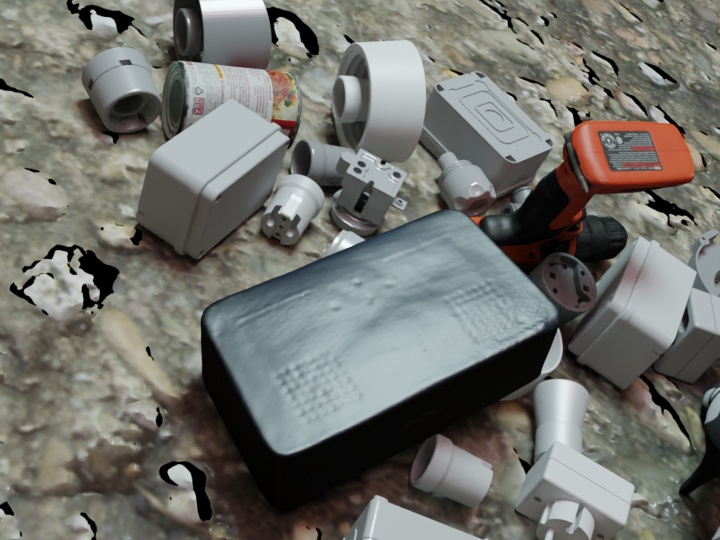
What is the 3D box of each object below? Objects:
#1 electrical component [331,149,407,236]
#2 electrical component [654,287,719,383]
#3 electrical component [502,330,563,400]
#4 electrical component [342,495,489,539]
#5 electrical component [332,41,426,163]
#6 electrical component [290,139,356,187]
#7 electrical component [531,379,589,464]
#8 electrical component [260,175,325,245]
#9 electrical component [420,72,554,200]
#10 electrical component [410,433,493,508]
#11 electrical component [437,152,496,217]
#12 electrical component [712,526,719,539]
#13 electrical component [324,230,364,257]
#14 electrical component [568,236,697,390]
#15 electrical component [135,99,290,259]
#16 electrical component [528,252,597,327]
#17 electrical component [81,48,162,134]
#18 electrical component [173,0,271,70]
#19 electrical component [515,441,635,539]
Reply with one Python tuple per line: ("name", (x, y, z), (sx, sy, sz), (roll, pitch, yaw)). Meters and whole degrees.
("electrical component", (0.005, -0.061, 0.896), (0.066, 0.055, 0.048), (28, 43, -1))
("electrical component", (0.302, 0.062, 0.925), (0.077, 0.065, 0.047), (19, 43, -10))
("electrical component", (0.109, 0.054, 0.853), (0.099, 0.064, 0.099), (23, 46, -26))
("electrical component", (0.035, 0.194, 0.664), (0.096, 0.061, 0.061), (23, 43, -6))
("electrical component", (0.009, -0.149, 0.948), (0.060, 0.108, 0.108), (-1, 50, -20))
("electrical component", (-0.030, -0.089, 0.918), (0.046, 0.040, 0.040), (4, 48, -31))
("electrical component", (0.150, 0.121, 0.810), (0.044, 0.044, 0.065), (20, 48, -9))
("electrical component", (-0.055, -0.048, 0.865), (0.040, 0.040, 0.046), (28, 49, 0))
("electrical component", (0.115, -0.125, 1.013), (0.078, 0.057, 0.113), (-25, 65, -41))
("electrical component", (0.064, 0.141, 0.748), (0.046, 0.040, 0.040), (27, 42, -10))
("electrical component", (0.091, -0.079, 0.967), (0.043, 0.043, 0.062), (-7, 53, -33))
("electrical component", (0.297, 0.210, 0.763), (0.099, 0.099, 0.064), (45, 51, 17))
("electrical component", (0.000, 0.000, 0.843), (0.055, 0.045, 0.045), (32, 43, 5))
("electrical component", (0.229, 0.034, 0.906), (0.057, 0.078, 0.113), (35, 43, 2))
("electrical component", (-0.112, -0.070, 0.828), (0.057, 0.078, 0.113), (34, 43, 10))
("electrical component", (0.162, 0.020, 0.899), (0.055, 0.047, 0.055), (15, 56, -23))
("electrical component", (-0.193, -0.145, 0.875), (0.055, 0.055, 0.047), (-9, 58, -34))
("electrical component", (-0.125, -0.207, 0.938), (0.064, 0.099, 0.099), (-7, 53, -25))
("electrical component", (0.146, 0.173, 0.753), (0.066, 0.047, 0.076), (30, 43, 2))
